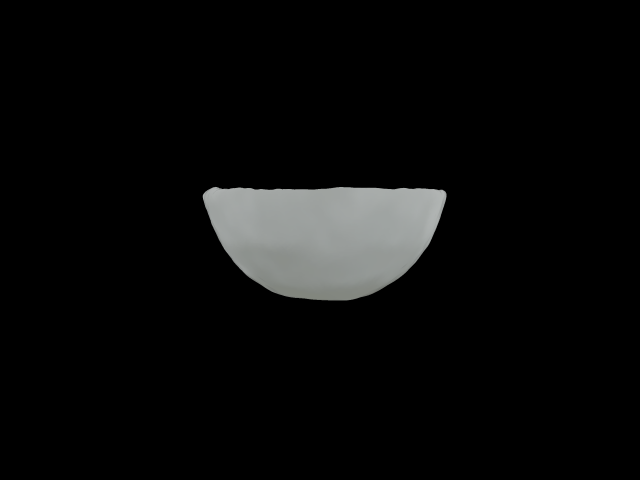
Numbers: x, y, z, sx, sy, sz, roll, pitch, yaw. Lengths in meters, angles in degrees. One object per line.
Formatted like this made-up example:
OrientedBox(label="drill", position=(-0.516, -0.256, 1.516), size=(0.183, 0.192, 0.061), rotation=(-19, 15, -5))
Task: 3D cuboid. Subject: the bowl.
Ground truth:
OrientedBox(label="bowl", position=(0.004, 0.001, 0.400), size=(0.167, 0.075, 0.167), rotation=(0, 3, 0))
